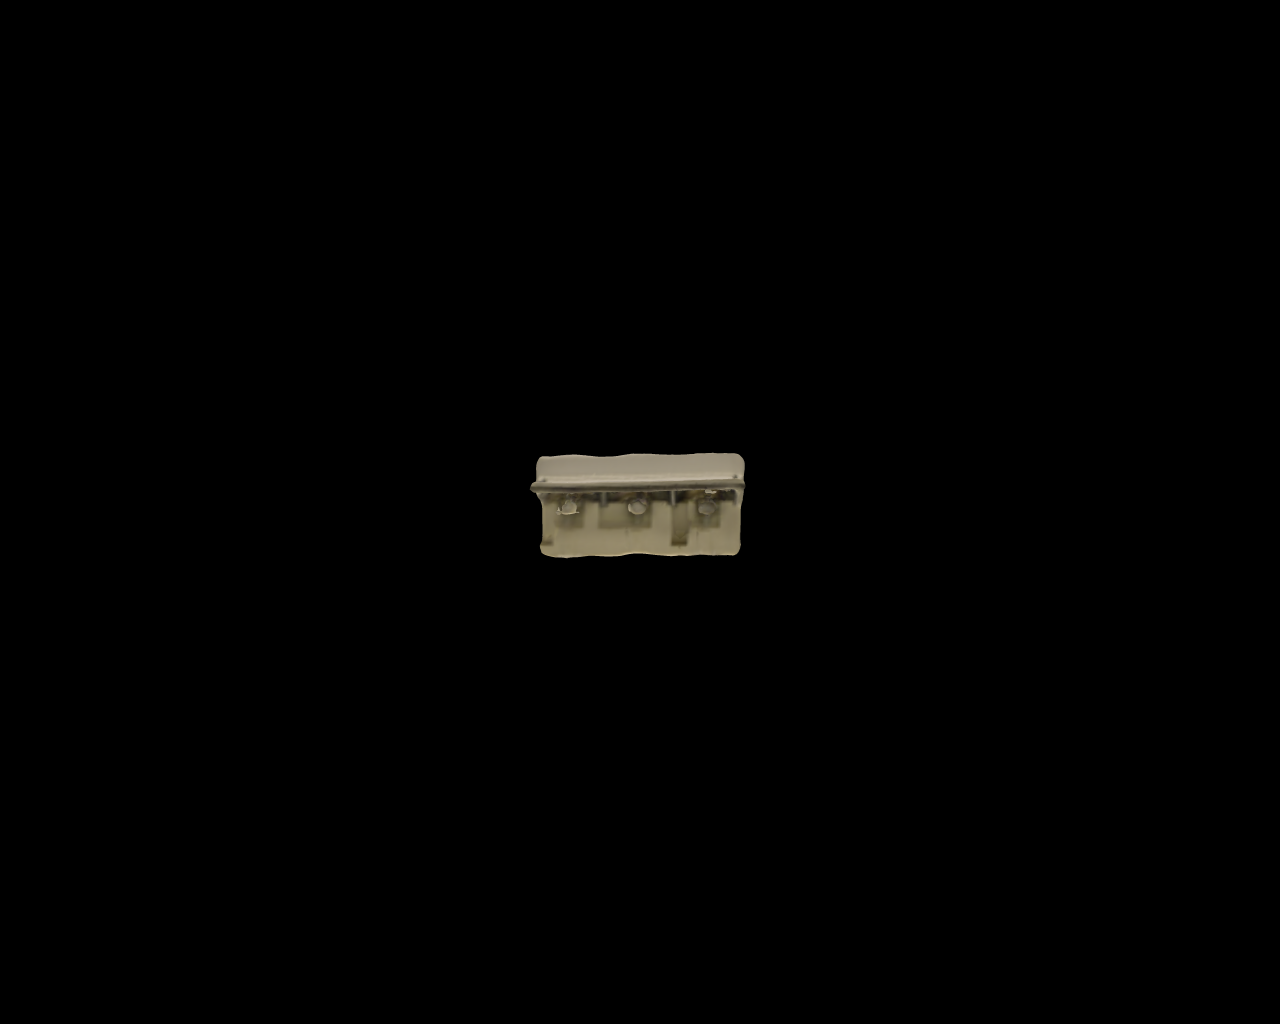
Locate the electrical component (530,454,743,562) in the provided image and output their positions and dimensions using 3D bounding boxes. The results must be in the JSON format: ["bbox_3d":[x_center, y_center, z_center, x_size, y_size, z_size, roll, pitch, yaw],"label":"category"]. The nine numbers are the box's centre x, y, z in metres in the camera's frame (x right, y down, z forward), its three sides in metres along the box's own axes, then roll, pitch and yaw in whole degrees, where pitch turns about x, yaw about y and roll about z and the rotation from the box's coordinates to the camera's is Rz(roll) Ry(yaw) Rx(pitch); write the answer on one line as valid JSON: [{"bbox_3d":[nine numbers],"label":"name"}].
[{"bbox_3d":[0.001,-0.003,0.650,0.121,0.063,0.079,0,0,4],"label":"electrical component"}]
